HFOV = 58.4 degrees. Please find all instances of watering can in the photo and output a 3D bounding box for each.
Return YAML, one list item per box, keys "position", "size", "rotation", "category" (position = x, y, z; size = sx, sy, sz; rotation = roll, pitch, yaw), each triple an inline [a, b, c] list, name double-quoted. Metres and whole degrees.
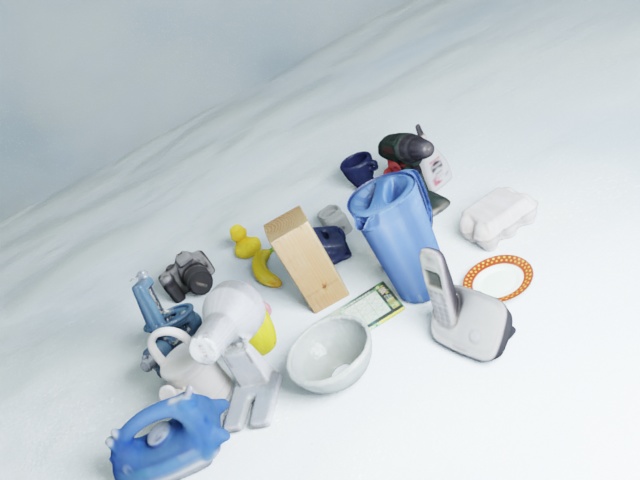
- position: [-0.261, 0.248, 1.117]
  size: [0.101, 0.194, 0.172]
  rotation: [-29, 30, 0]
  category: "watering can"

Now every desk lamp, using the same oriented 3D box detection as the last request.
- position: [-0.156, 0.209, 1.068]
  size: [0.117, 0.214, 0.203]
  rotation: [-18, 32, 20]
  category: "desk lamp"

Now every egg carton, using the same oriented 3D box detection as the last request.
- position: [0.360, -0.046, 1.162]
  size: [0.150, 0.069, 0.107]
  rotation: [-35, 30, -9]
  category: "egg carton"

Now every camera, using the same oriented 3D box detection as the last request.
- position: [-0.349, 0.097, 1.519]
  size: [0.143, 0.101, 0.136]
  rotation: [-36, 30, -12]
  category: "camera"

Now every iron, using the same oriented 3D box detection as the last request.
- position: [-0.295, 0.356, 1.036]
  size: [0.258, 0.142, 0.118]
  rotation: [-27, 30, 4]
  category: "iron"

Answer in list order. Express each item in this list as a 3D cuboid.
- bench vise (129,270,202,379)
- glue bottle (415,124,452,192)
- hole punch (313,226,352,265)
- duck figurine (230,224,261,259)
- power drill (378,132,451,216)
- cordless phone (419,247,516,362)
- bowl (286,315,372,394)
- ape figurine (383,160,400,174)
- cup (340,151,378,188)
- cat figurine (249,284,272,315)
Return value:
- position: [-0.348, 0.182, 1.267]
  size: [0.121, 0.220, 0.207]
  rotation: [-25, 30, 7]
  category: "bench vise"
- position: [0.262, -0.203, 1.382]
  size: [0.078, 0.173, 0.037]
  rotation: [-40, 32, -18]
  category: "glue bottle"
- position: [0.012, 0.005, 1.360]
  size: [0.101, 0.091, 0.108]
  rotation: [-28, 30, 3]
  category: "hole punch"
- position: [-0.212, -0.002, 1.569]
  size: [0.077, 0.086, 0.104]
  rotation: [-38, 31, -15]
  category: "duck figurine"
- position: [0.220, -0.157, 1.311]
  size: [0.076, 0.209, 0.229]
  rotation: [-35, 30, -9]
  category: "power drill"
- position: [0.230, 0.099, 0.934]
  size: [0.094, 0.185, 0.147]
  rotation: [-44, 33, -23]
  category: "cordless phone"
- position: [0.027, 0.219, 1.037]
  size: [0.167, 0.075, 0.167]
  rotation: [-21, 31, 14]
  category: "bowl"
- position: [0.201, -0.191, 1.498]
  size: [0.077, 0.092, 0.076]
  rotation: [9, 47, 48]
  category: "ape figurine"
- position: [0.122, -0.179, 1.543]
  size: [0.117, 0.095, 0.092]
  rotation: [6, 45, 45]
  category: "cup"
- position: [-0.185, 0.154, 1.274]
  size: [0.067, 0.118, 0.128]
  rotation: [7, 46, 46]
  category: "cat figurine"
